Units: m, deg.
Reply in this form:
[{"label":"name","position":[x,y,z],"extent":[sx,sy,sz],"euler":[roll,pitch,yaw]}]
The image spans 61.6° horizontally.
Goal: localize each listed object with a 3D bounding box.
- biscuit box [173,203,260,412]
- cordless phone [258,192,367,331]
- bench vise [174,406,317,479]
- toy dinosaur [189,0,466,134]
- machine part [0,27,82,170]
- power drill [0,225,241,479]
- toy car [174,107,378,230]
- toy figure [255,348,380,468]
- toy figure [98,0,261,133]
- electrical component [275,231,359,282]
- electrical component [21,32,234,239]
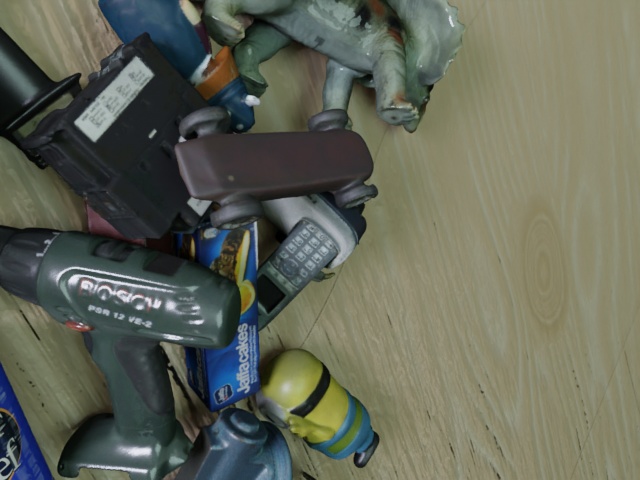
[{"label":"biscuit box","position":[-0.098,0.063,0.520],"extent":[0.059,0.063,0.202],"euler":[-16,117,-33]},{"label":"cordless phone","position":[-0.054,-0.003,0.554],"extent":[0.146,0.089,0.184],"euler":[42,109,-2]},{"label":"bench vise","position":[-0.077,0.282,0.555],"extent":[0.240,0.129,0.223],"euler":[22,90,-35]},{"label":"toy dinosaur","position":[-0.004,-0.227,0.545],"extent":[0.404,0.131,0.192],"euler":[24,65,-28]},{"label":"machine part","position":[-0.244,-0.129,0.419],"extent":[0.084,0.039,0.138],"euler":[-47,124,-13]},{"label":"power drill","position":[-0.182,0.091,0.443],"extent":[0.232,0.086,0.207],"euler":[5,106,3]},{"label":"toy car","position":[-0.030,-0.060,0.439],"extent":[0.202,0.053,0.089],"euler":[-15,84,-45]},{"label":"toy figure","position":[0.001,0.196,0.629],"extent":[0.180,0.082,0.089],"euler":[40,61,-30]},{"label":"toy figure","position":[-0.107,-0.150,0.446],"extent":[0.154,0.064,0.058],"euler":[43,58,-40]},{"label":"electrical component","position":[-0.002,-0.001,0.617],"extent":[0.102,0.045,0.078],"euler":[-51,124,-21]},{"label":"electrical component","position":[-0.132,-0.067,0.412],"extent":[0.134,0.058,0.115],"euler":[51,57,-34]}]
